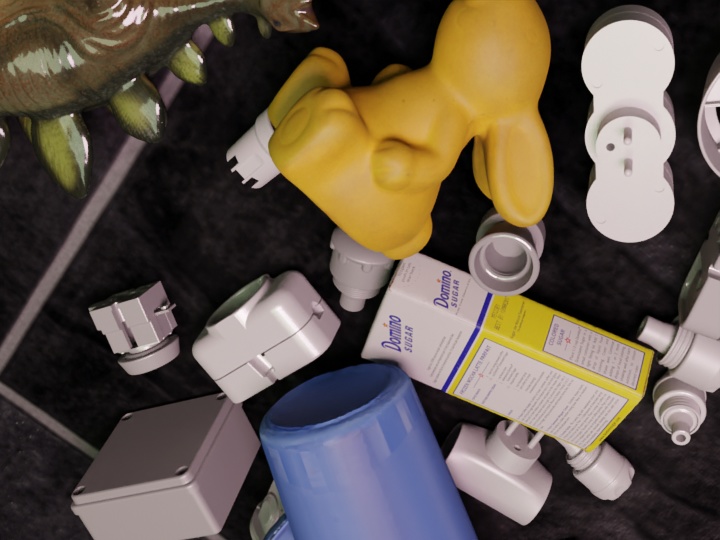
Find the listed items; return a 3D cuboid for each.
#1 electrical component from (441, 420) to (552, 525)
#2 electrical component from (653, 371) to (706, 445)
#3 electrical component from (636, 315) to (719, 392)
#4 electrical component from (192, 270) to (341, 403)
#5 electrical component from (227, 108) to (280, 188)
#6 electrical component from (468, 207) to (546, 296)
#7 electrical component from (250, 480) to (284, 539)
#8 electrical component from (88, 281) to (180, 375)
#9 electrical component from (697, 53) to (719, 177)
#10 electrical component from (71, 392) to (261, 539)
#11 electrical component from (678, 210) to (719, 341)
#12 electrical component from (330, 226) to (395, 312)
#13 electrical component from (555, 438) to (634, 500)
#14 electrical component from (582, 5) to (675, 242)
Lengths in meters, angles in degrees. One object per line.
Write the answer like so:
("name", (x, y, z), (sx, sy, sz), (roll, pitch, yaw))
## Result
("electrical component", (0.105, 0.136, 0.779), (0.077, 0.043, 0.079), (30, 121, -2))
("electrical component", (0.214, 0.094, 0.718), (0.035, 0.061, 0.035), (6, 118, 12))
("electrical component", (0.214, 0.050, 0.706), (0.062, 0.043, 0.043), (25, 120, 3))
("electrical component", (-0.070, 0.045, 0.772), (0.095, 0.053, 0.059), (-31, 105, 27))
("electrical component", (-0.061, -0.081, 0.713), (0.046, 0.040, 0.040), (-35, 104, 34))
("electrical component", (0.096, -0.015, 0.695), (0.045, 0.055, 0.045), (6, 118, 12))
("electrical component", (-0.040, 0.192, 0.828), (0.080, 0.080, 0.051), (25, 115, 1))
("electrical component", (-0.164, 0.044, 0.803), (0.066, 0.048, 0.055), (-15, 105, 22))
("electrical component", (0.242, -0.093, 0.610), (0.099, 0.064, 0.099), (6, 118, 12))
("electrical component", (-0.145, 0.152, 0.818), (0.109, 0.108, 0.056), (-14, 115, 21))
("electrical component", (0.244, 0.000, 0.665), (0.059, 0.053, 0.095), (20, 120, 4))
("electrical component", (0.000, 0.000, 0.736), (0.048, 0.048, 0.062), (18, 127, 5))
("electrical component", (0.164, 0.135, 0.769), (0.061, 0.035, 0.035), (41, 119, -6))
("electrical component", (0.159, -0.079, 0.634), (0.052, 0.073, 0.138), (0, 117, 15))
